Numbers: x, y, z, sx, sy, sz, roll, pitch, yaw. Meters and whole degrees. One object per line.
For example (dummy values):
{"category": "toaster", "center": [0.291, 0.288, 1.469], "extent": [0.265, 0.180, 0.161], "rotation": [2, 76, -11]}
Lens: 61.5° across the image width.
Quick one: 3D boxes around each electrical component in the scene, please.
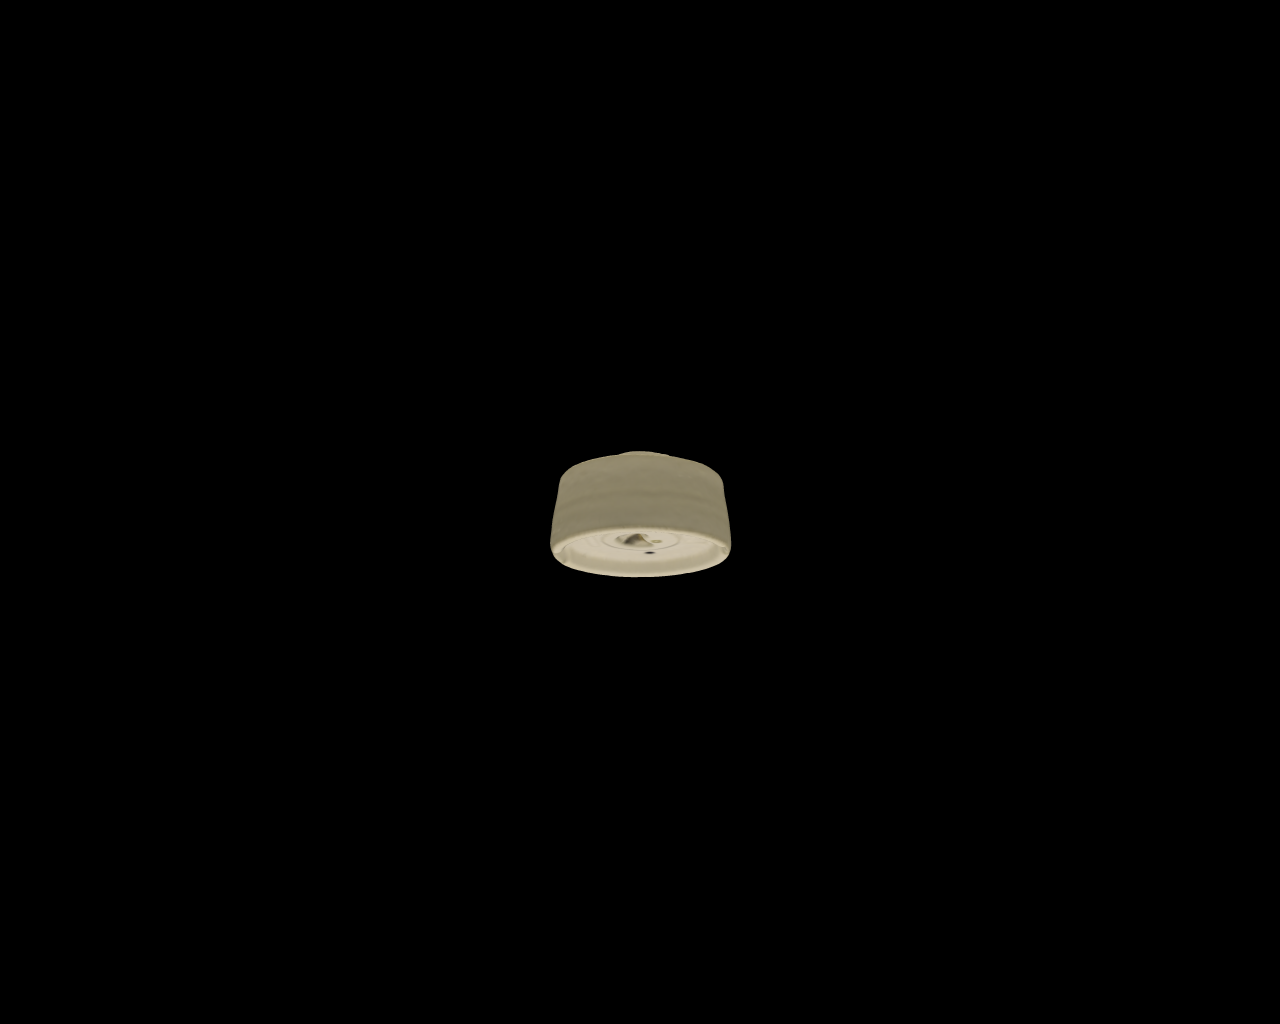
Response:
{"category": "electrical component", "center": [0.001, -0.003, 0.650], "extent": [0.108, 0.060, 0.108], "rotation": [0, -18, 0]}
